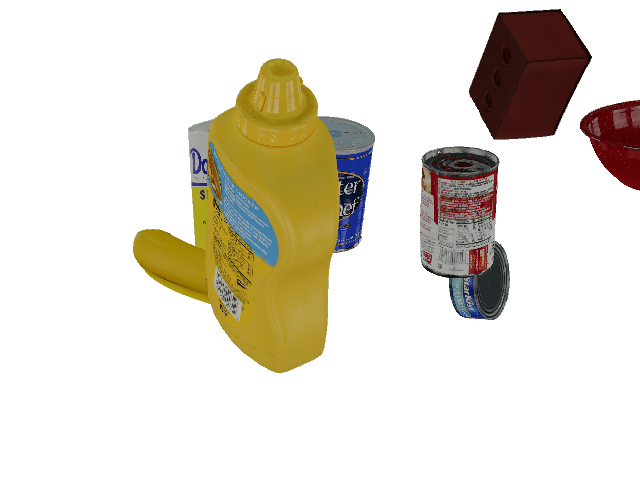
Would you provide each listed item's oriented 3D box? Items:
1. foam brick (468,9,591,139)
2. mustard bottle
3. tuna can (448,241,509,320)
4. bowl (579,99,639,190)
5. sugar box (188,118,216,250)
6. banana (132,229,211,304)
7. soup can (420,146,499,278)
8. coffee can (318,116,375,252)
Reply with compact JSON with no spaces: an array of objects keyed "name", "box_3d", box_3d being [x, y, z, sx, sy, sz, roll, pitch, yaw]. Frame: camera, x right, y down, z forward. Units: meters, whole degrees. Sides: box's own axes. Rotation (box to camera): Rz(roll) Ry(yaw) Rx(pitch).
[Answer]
[{"name":"foam brick","box_3d":[0.146,-0.116,0.753,0.051,0.053,0.078,-8,-37,-18]},{"name":"mustard bottle","box_3d":[-0.028,-0.018,0.583,0.058,0.192,0.096,-20,53,-22]},{"name":"tuna can","box_3d":[0.172,0.043,1.157,0.034,0.086,0.086,1,1,34]},{"name":"bowl","box_3d":[0.319,-0.083,0.974,0.162,0.055,0.162,-5,23,2]},{"name":"sugar box","box_3d":[-0.088,-0.028,1.084,0.048,0.176,0.093,-24,30,-39]},{"name":"banana","box_3d":[-0.088,0.020,0.825,0.069,0.037,0.198,-18,28,-40]},{"name":"soup can","box_3d":[0.124,-0.025,0.956,0.068,0.102,0.068,-1,24,0]},{"name":"coffee can","box_3d":[0.008,-0.070,1.322,0.103,0.140,0.103,5,28,-3]}]
